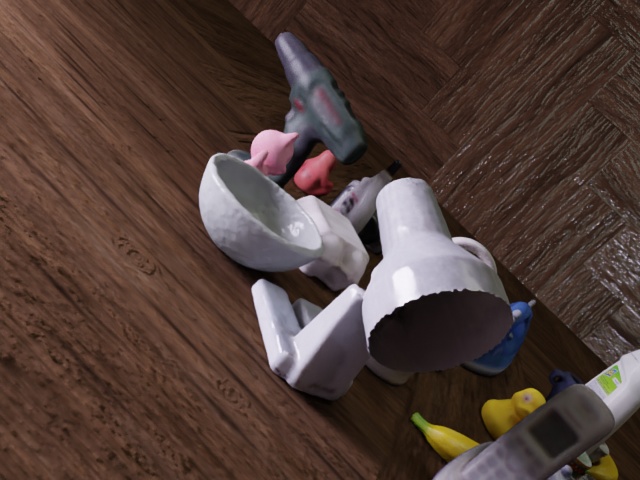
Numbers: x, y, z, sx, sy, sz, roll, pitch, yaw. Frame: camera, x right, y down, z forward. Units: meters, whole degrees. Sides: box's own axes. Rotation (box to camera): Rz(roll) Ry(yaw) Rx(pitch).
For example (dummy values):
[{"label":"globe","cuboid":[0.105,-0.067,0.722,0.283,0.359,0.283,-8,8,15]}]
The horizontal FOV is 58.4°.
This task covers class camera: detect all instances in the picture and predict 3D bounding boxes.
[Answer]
[{"label":"camera","cuboid":[0.089,-0.049,1.083,0.143,0.100,0.137,45,16,7]}]

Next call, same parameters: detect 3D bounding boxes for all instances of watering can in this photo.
[{"label":"watering can","cuboid":[0.134,0.083,0.695,0.101,0.194,0.172,35,18,-25]}]

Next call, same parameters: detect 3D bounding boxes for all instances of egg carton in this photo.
[{"label":"egg carton","cuboid":[0.008,0.003,0.818,0.108,0.069,0.150,32,20,-34]}]

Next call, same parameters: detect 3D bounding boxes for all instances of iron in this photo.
[{"label":"iron","cuboid":[0.334,0.165,1.056,0.118,0.141,0.259,49,17,18]}]

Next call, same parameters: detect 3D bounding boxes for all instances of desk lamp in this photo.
[{"label":"desk lamp","cuboid":[0.049,0.053,0.533,0.118,0.213,0.202,31,20,-35]}]

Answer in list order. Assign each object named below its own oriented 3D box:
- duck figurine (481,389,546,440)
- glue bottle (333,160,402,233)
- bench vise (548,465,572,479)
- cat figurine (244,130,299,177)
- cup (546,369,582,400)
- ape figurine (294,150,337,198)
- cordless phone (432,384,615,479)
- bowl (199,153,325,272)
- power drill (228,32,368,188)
[{"label":"duck figurine","cuboid":[0.291,0.252,0.839,0.077,0.086,0.105,47,16,11]},{"label":"glue bottle","cuboid":[0.078,-0.073,0.990,0.037,0.173,0.078,31,20,-37]},{"label":"bench vise","cuboid":[0.290,0.286,0.512,0.207,0.219,0.122,49,17,19]},{"label":"cat figurine","cuboid":[-0.080,-0.116,0.821,0.067,0.117,0.128,42,16,-4]},{"label":"cup","cuboid":[0.455,0.304,1.080,0.118,0.095,0.091,40,16,-12]},{"label":"ape figurine","cuboid":[-0.001,-0.131,1.093,0.077,0.092,0.076,52,18,28]},{"label":"cordless phone","cuboid":[0.203,0.230,0.507,0.094,0.185,0.147,18,29,-56]},{"label":"bowl","cuboid":[-0.078,-0.018,0.657,0.168,0.074,0.167,39,17,-14]},{"label":"power drill","cuboid":[-0.044,-0.180,0.904,0.229,0.208,0.076,46,16,10]}]
